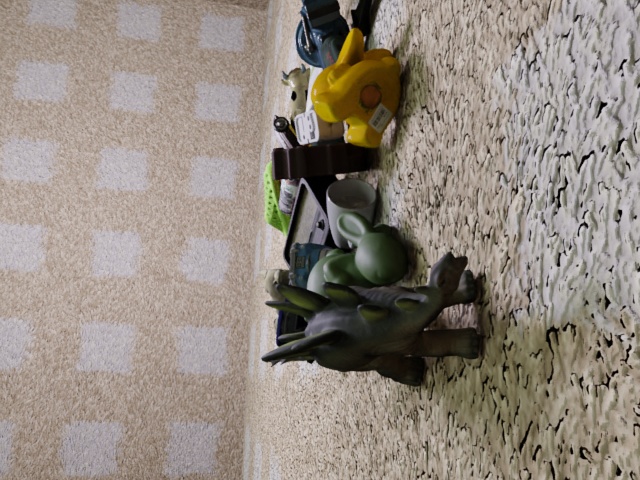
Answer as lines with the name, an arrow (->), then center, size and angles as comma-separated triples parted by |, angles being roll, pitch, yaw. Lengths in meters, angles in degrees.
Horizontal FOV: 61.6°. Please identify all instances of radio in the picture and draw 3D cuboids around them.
radio -> -0.002, -0.003, 1.053 | 0.131, 0.073, 0.229 | 60, 149, 35

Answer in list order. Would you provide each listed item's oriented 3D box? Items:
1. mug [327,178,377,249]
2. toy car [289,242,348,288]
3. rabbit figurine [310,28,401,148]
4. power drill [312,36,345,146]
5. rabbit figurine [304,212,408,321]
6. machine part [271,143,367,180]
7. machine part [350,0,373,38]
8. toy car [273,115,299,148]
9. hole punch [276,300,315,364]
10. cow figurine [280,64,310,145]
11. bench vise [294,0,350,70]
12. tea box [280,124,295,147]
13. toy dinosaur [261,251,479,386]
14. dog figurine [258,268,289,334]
mug -> 0.054, -0.029, 0.888 | 0.107, 0.081, 0.110 | 90, 169, -46
toy car -> 0.021, 0.055, 0.909 | 0.103, 0.161, 0.109 | -11, 63, 32
rabbit figurine -> 0.042, -0.242, 0.839 | 0.173, 0.122, 0.162 | 32, 99, 59
power drill -> 0.036, -0.254, 1.021 | 0.207, 0.086, 0.232 | 105, 155, -58
rabbit figurine -> 0.069, 0.041, 0.766 | 0.170, 0.121, 0.159 | -40, 37, 49
machine part -> -0.002, -0.138, 0.932 | 0.179, 0.179, 0.056 | -144, 48, -76
machine part -> 0.081, -0.423, 0.982 | 0.138, 0.039, 0.084 | 111, 165, -58
toy car -> -0.055, -0.208, 1.281 | 0.202, 0.053, 0.089 | 53, 178, 5
hole punch -> -0.023, 0.159, 1.048 | 0.116, 0.092, 0.142 | -40, -38, -53
cow figurine -> -0.042, -0.341, 1.323 | 0.127, 0.086, 0.195 | 54, -153, -50
bench vise -> -0.010, -0.454, 1.118 | 0.223, 0.129, 0.241 | 56, -173, -30
tea box -> -0.058, -0.218, 1.423 | 0.068, 0.098, 0.169 | -122, 36, -71
toy dinosaur -> 0.033, 0.106, 0.626 | 0.471, 0.199, 0.105 | 121, 154, -62
dog figurine -> -0.086, 0.166, 1.337 | 0.172, 0.121, 0.190 | 8, -99, -67
